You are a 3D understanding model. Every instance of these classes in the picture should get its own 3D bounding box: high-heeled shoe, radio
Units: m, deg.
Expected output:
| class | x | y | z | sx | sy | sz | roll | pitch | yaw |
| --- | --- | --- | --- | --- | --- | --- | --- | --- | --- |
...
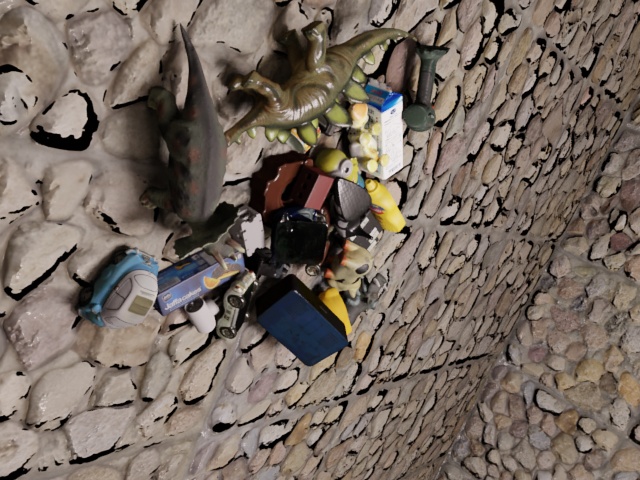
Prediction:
| class | x | y | z | sx | sy | sz | roll | pitch | yaw |
| --- | --- | --- | --- | --- | --- | --- | --- | --- | --- |
| high-heeled shoe | 0.048 | -0.082 | 1.247 | 0.086 | 0.145 | 0.248 | -46 | 139 | -15 |
| radio | -0.045 | 0.201 | 1.310 | 0.131 | 0.073 | 0.229 | -36 | 119 | 13 |

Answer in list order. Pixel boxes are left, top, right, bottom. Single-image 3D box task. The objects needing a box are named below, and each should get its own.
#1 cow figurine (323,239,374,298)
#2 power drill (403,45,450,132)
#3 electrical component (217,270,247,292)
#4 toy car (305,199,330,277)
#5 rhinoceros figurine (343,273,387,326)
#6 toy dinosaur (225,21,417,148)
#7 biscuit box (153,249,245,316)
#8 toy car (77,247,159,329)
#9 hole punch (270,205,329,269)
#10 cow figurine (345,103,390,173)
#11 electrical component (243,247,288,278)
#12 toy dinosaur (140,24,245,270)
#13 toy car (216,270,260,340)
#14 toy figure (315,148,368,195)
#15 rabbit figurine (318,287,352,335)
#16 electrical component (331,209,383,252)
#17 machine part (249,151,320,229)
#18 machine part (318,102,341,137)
| class | x | y | z | sx | sy | sz | roll | pitch | yaw |
| --- | --- | --- | --- | --- | --- | --- | --- | --- | --- |
| cow figurine | 0.077 | 0.081 | 1.400 | 0.195 | 0.127 | 0.085 | 131 | -23 | -55 |
| power drill | 0.257 | -0.365 | 1.308 | 0.232 | 0.086 | 0.207 | -44 | 149 | -61 |
| electrical component | -0.189 | 0.088 | 1.199 | 0.094 | 0.021 | 0.063 | 9 | 109 | -50 |
| toy car | -0.003 | -0.004 | 1.286 | 0.089 | 0.053 | 0.201 | -84 | 179 | -61 |
| rhinoceros figurine | 0.109 | 0.166 | 1.519 | 0.190 | 0.112 | 0.073 | -49 | 141 | 2 |
| toy dinosaur | -0.005 | -0.300 | 1.012 | 0.471 | 0.105 | 0.198 | -40 | 122 | -10 |
| biscuit box | -0.251 | 0.073 | 1.087 | 0.203 | 0.059 | 0.062 | -30 | 136 | -31 |
| toy car | -0.345 | 0.101 | 0.968 | 0.161 | 0.103 | 0.109 | -53 | 144 | -2 |
| hole punch | -0.050 | -0.014 | 1.158 | 0.116 | 0.092 | 0.142 | 2 | 124 | -14 |
| cow figurine | 0.091 | -0.239 | 1.234 | 0.068 | 0.098 | 0.167 | -33 | 118 | -25 |
| electrical component | -0.116 | 0.051 | 1.212 | 0.119 | 0.075 | 0.047 | 4 | 114 | -45 |
| toy dinosaur | -0.203 | -0.126 | 0.889 | 0.131 | 0.192 | 0.404 | -24 | 133 | -39 |
| toy car | -0.183 | 0.145 | 1.175 | 0.073 | 0.056 | 0.201 | -52 | 167 | -46 |
| toy figure | 0.049 | -0.146 | 1.252 | 0.082 | 0.089 | 0.180 | -65 | 152 | -7 |
| rabbit figurine | -0.018 | 0.203 | 1.405 | 0.173 | 0.122 | 0.162 | -23 | 132 | -11 |
| electrical component | 0.103 | -0.016 | 1.423 | 0.115 | 0.058 | 0.134 | -48 | 142 | -8 |
| machine part | -0.072 | -0.105 | 1.164 | 0.179 | 0.056 | 0.179 | -28 | 135 | -32 |
| machine part | 0.001 | -0.272 | 1.141 | 0.084 | 0.039 | 0.138 | -55 | 145 | 7 |
